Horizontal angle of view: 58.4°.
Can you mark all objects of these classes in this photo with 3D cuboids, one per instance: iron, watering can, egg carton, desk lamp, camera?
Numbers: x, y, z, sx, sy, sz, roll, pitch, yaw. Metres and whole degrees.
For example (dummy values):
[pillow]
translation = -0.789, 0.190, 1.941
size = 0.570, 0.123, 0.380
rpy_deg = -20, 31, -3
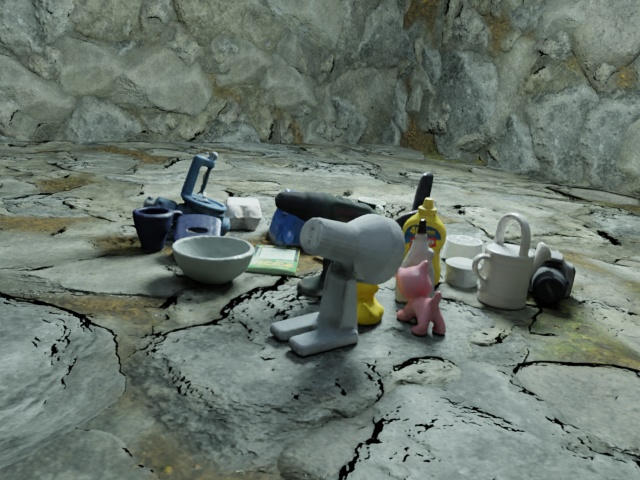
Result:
[iron]
translation = -0.075, -0.068, 1.499
size = 0.119, 0.141, 0.257
rpy_deg = -1, 17, -20
[watering can]
translation = 0.398, 0.038, 1.194
size = 0.173, 0.194, 0.100
rpy_deg = -9, 21, -40
[egg carton]
translation = -0.219, -0.076, 1.609
size = 0.107, 0.069, 0.150
rpy_deg = 2, 16, -11
[desk lamp]
translation = 0.033, 0.062, 0.953
size = 0.204, 0.213, 0.117
rpy_deg = -8, 21, -38
[camera]
translation = 0.484, 0.078, 1.252
size = 0.143, 0.101, 0.137
rpy_deg = 10, 17, 17

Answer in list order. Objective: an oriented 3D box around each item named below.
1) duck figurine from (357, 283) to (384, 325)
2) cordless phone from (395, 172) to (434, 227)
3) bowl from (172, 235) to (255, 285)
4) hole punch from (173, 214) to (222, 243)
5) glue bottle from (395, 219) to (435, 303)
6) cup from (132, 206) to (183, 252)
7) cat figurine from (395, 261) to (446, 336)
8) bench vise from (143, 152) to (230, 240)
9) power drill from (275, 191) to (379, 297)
[duck figurine]
translation = 0.083, 0.102, 1.061
size = 0.077, 0.086, 0.104
rpy_deg = 7, 16, 6
[cordless phone]
translation = 0.272, -0.103, 1.654
size = 0.093, 0.185, 0.148
rpy_deg = 17, 20, 35
[bowl]
translation = -0.219, 0.047, 1.174
size = 0.167, 0.075, 0.167
rpy_deg = 5, 16, -1
[hole punch]
translation = -0.276, -0.004, 1.303
size = 0.109, 0.091, 0.101
rpy_deg = 3, 16, -10
[glue bottle]
translation = 0.197, 0.043, 1.146
size = 0.078, 0.173, 0.037
rpy_deg = 5, 16, -2
[cup]
translation = -0.376, -0.025, 1.333
size = 0.118, 0.095, 0.091
rpy_deg = -8, 21, -39
[cat figurine]
translation = 0.184, 0.098, 1.051
size = 0.067, 0.118, 0.127
rpy_deg = -1, 17, -22
[bench vise]
translation = -0.321, -0.110, 1.419
size = 0.208, 0.220, 0.121
rpy_deg = -7, 20, -37
[power drill]
translation = 0.011, 0.004, 1.156
size = 0.230, 0.208, 0.075
rpy_deg = -3, 18, -27
